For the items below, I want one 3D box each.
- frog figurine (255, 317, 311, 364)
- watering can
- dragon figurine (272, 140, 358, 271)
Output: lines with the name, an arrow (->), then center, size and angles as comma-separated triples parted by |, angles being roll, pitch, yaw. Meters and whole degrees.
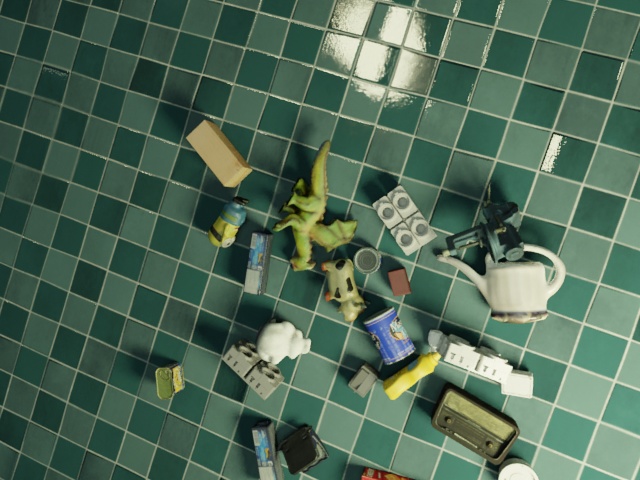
frog figurine -> -0.116, 0.325, 1.609 | 0.160, 0.121, 0.139 | 20, 75, 24
watering can -> 0.516, 0.126, 1.479 | 0.347, 0.104, 0.225 | -5, 85, 25
dragon figurine -> 0.005, -0.081, 1.613 | 0.242, 0.123, 0.408 | 32, 99, -6
